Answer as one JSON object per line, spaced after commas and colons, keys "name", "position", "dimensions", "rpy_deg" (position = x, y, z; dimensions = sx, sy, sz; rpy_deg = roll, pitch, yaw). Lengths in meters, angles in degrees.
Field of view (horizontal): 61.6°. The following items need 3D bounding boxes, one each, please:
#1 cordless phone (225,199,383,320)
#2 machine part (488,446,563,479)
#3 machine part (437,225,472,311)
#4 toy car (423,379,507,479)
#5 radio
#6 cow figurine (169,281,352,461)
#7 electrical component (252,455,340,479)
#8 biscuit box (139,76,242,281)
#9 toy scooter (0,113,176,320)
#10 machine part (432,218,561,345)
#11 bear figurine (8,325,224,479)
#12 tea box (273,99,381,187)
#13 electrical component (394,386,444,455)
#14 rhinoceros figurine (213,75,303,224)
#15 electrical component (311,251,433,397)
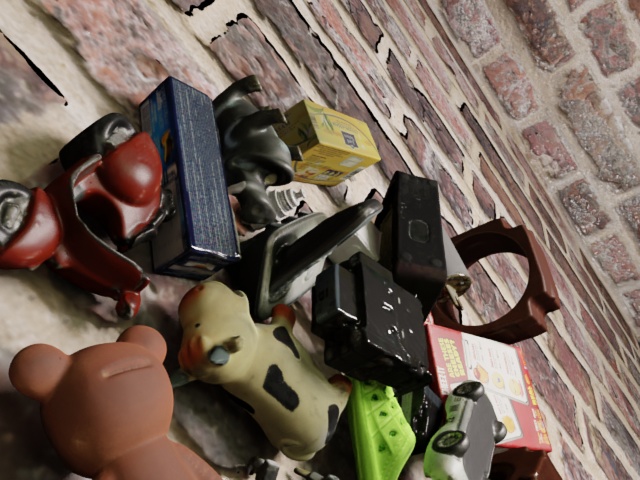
{"name": "cordless phone", "position": [-0.001, -0.001, 0.568], "dimensions": [0.088, 0.184, 0.146], "rpy_deg": [58, 30, 3]}
{"name": "machine part", "position": [0.201, 0.308, 0.639], "dimensions": [0.179, 0.179, 0.056], "rpy_deg": [-9, 70, -58]}
{"name": "machine part", "position": [0.190, 0.018, 0.916], "dimensions": [0.079, 0.079, 0.243], "rpy_deg": [30, 30, -42]}
{"name": "toy car", "position": [0.171, 0.233, 0.626], "dimensions": [0.073, 0.056, 0.202], "rpy_deg": [61, 28, -1]}
{"name": "radio", "position": [0.124, 0.012, 0.784], "dimensions": [0.073, 0.131, 0.230], "rpy_deg": [12, 44, -5]}
{"name": "cow figurine", "position": [-0.058, 0.119, 0.488], "dimensions": [0.194, 0.085, 0.127], "rpy_deg": [53, 25, -15]}
{"name": "electrical component", "position": [-0.020, 0.224, 0.472], "dimensions": [0.102, 0.078, 0.045], "rpy_deg": [29, 68, -30]}
{"name": "biscuit box", "position": [-0.134, -0.064, 0.539], "dimensions": [0.062, 0.059, 0.203], "rpy_deg": [17, 52, -48]}
{"name": "toy scooter", "position": [-0.172, -0.015, 0.430], "dimensions": [0.135, 0.075, 0.184], "rpy_deg": [51, 35, -17]}
{"name": "machine part", "position": [0.287, 0.080, 0.917], "dimensions": [0.087, 0.201, 0.201], "rpy_deg": [35, 39, -41]}
{"name": "bear figurine", "position": [-0.127, 0.162, 0.341], "dimensions": [0.196, 0.132, 0.120], "rpy_deg": [51, 26, 18]}
{"name": "tea box", "position": [0.000, -0.130, 0.760], "dimensions": [0.169, 0.098, 0.068], "rpy_deg": [3, 63, -58]}
{"name": "electrical component", "position": [0.115, 0.213, 0.674], "dimensions": [0.047, 0.075, 0.119], "rpy_deg": [47, 38, -23]}
{"name": "rhinoceros figurine", "position": [-0.083, -0.102, 0.606], "dimensions": [0.073, 0.112, 0.190], "rpy_deg": [67, 0, -56]}
{"name": "electrical component", "position": [0.049, 0.082, 0.543], "dimensions": [0.134, 0.058, 0.115], "rpy_deg": [33, 36, -32]}
